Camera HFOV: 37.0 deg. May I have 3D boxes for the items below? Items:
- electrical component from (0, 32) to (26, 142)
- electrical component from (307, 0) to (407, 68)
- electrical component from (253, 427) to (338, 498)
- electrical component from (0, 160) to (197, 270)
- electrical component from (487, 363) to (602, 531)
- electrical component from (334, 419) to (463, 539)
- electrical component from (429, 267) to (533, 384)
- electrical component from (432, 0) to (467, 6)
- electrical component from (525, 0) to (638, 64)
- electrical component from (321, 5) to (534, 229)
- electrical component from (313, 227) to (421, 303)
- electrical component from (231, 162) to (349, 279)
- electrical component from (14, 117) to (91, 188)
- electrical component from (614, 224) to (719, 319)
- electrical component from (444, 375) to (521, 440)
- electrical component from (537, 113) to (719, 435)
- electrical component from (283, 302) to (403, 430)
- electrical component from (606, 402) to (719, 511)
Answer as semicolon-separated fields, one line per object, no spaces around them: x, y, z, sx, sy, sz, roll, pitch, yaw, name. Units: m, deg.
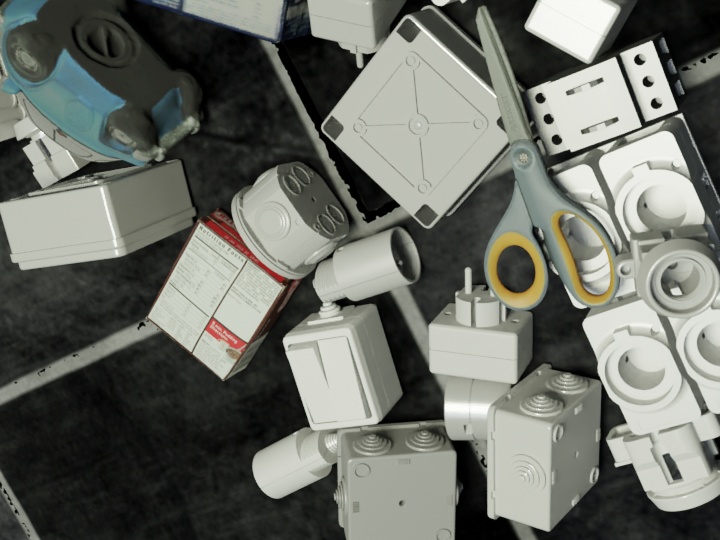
-0.325;-0.155;0.878;0.057;0.078;0.113;-10;104;24;electrical component
0.001;-0.174;0.735;0.047;0.065;0.076;17;144;18;electrical component
-0.045;0.153;0.884;0.081;0.043;0.043;-31;94;30;electrical component
-0.204;-0.045;0.846;0.109;0.109;0.056;-7;103;26;electrical component
0.133;0.125;0.763;0.048;0.100;0.099;11;113;34;electrical component
0.029;0.168;0.832;0.100;0.048;0.099;-3;110;-7;electrical component
0.088;0.035;0.778;0.066;0.047;0.076;6;111;23;electrical component
0.091;-0.263;0.659;0.186;0.060;0.105;-37;91;30;electrical component
0.146;-0.176;0.663;0.047;0.066;0.076;32;119;11;electrical component
0.049;-0.105;0.739;0.109;0.056;0.108;44;120;4;electrical component
0.000;0.000;0.807;0.081;0.043;0.043;-19;100;29;electrical component
-0.051;-0.038;0.796;0.051;0.080;0.080;-38;91;26;electrical component
-0.251;-0.105;0.882;0.066;0.048;0.055;-22;106;29;electrical component
0.187;0.000;0.638;0.066;0.055;0.048;-7;106;10;electrical component
0.092;0.099;0.796;0.047;0.055;0.055;1;109;21;electrical component
0.196;0.007;0.711;0.105;0.060;0.186;-22;98;29;electrical component
-0.016;0.070;0.830;0.062;0.061;0.096;-11;104;27;electrical component
0.220;0.130;0.748;0.078;0.058;0.057;-22;96;30;electrical component
